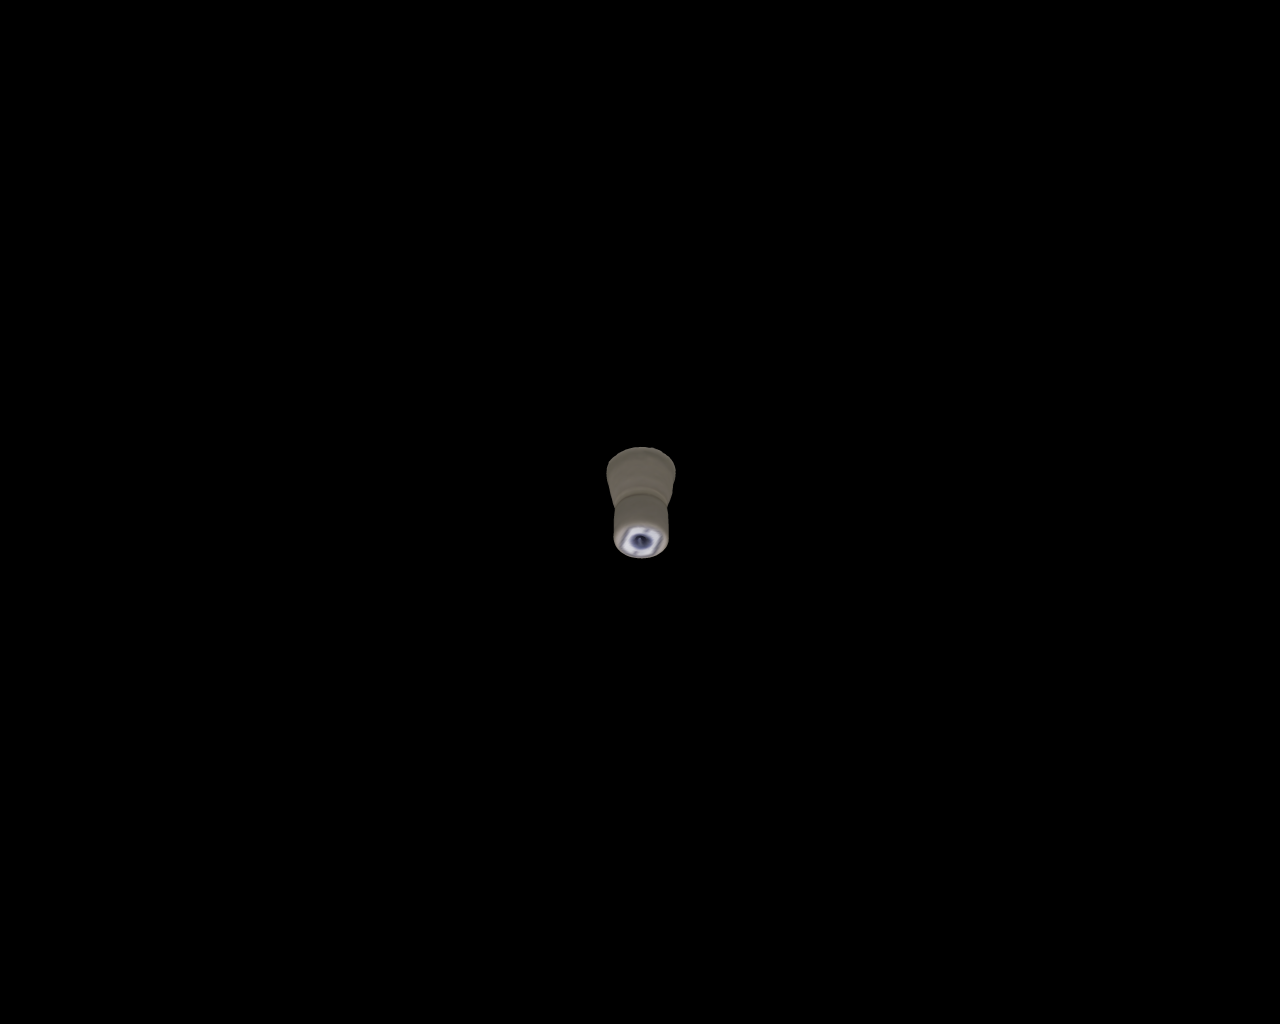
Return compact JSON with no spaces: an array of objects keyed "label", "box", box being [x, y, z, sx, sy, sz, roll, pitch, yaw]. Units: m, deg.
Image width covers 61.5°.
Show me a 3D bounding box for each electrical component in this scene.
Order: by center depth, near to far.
[{"label":"electrical component","box":[0.001,-0.003,0.650,0.044,0.044,0.065,0,44,0]}]
